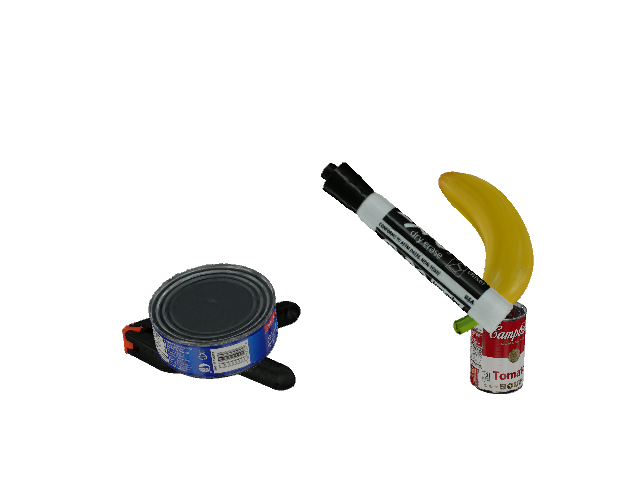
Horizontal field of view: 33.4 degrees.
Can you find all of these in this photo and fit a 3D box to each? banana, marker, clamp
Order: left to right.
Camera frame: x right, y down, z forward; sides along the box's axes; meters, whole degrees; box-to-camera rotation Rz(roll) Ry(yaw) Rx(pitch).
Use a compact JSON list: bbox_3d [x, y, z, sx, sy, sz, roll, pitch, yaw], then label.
[{"bbox_3d":[-0.097,0.090,1.013,0.171,0.039,0.120,8,27,7],"label":"clamp"},{"bbox_3d":[0.047,0.001,0.551,0.121,0.020,0.020,41,11,12],"label":"marker"},{"bbox_3d":[0.137,-0.002,0.878,0.069,0.037,0.197,-3,38,5],"label":"banana"}]

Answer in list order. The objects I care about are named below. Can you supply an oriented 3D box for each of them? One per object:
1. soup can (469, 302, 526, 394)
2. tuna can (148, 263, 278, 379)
[{"bbox_3d":[0.222,0.132,1.336,0.068,0.102,0.068,-1,18,0],"label":"soup can"},{"bbox_3d":[-0.072,0.054,0.724,0.086,0.034,0.086,-3,35,2],"label":"tuna can"}]
